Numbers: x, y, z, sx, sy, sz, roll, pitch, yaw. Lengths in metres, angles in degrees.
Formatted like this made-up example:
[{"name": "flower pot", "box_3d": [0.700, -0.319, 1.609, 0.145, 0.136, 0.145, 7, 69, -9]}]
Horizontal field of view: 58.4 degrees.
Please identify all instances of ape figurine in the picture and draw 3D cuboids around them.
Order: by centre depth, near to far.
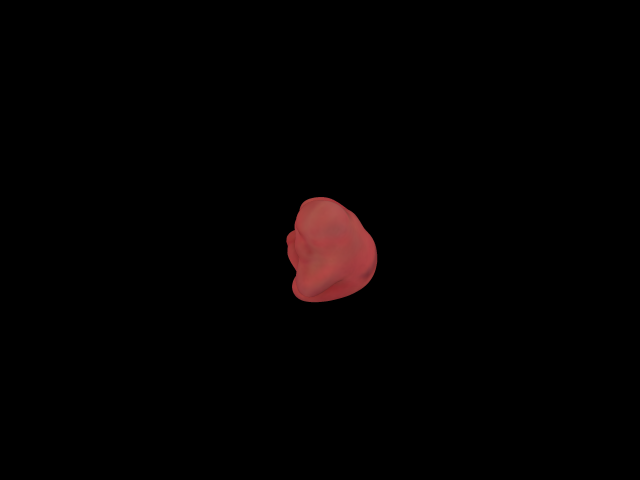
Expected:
[{"name": "ape figurine", "box_3d": [0.004, 0.001, 0.400, 0.076, 0.092, 0.078, 22, 65, 11]}]
